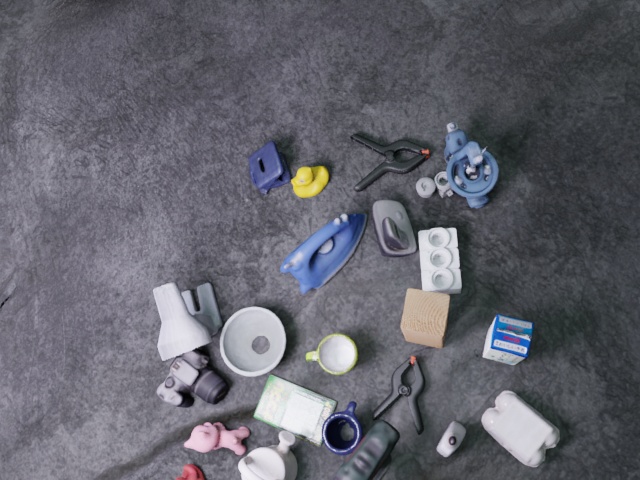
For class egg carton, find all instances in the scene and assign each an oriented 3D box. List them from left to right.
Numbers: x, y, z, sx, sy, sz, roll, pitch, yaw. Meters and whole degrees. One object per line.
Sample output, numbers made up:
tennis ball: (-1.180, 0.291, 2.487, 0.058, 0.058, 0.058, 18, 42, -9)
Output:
egg carton: (0.430, 0.407, 1.234, 0.150, 0.069, 0.107, 39, 84, 20)

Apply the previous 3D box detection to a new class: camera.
camera: (-0.303, 0.351, 1.386, 0.136, 0.101, 0.143, 31, 81, 19)

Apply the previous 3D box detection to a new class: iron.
iron: (0.013, 0.005, 1.405, 0.258, 0.142, 0.118, -45, 70, -4)

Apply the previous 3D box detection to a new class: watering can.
watering can: (-0.117, 0.498, 1.252, 0.100, 0.194, 0.173, 12, 76, 15)

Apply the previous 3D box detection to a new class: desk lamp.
desk lamp: (-0.323, 0.192, 1.379, 0.118, 0.214, 0.203, -21, 70, 5)

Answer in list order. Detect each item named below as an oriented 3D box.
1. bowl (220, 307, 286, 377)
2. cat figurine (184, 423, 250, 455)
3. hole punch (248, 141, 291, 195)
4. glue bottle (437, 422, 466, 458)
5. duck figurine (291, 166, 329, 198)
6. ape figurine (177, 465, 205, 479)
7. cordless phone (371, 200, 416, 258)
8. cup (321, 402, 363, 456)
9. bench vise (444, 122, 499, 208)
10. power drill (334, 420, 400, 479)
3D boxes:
bowl: (-0.155, 0.251, 1.400, 0.167, 0.075, 0.167, -3, 73, 11)
cat figurine: (-0.242, 0.462, 1.330, 0.127, 0.118, 0.067, 3, 74, 13)
hole punch: (-0.141, -0.192, 1.524, 0.101, 0.091, 0.108, -21, 70, 5)
glue bottle: (0.277, 0.422, 1.206, 0.037, 0.173, 0.078, 33, 82, 19)
duck figurine: (-0.029, -0.164, 1.495, 0.104, 0.086, 0.077, -31, 70, 1)
ape figurine: (-0.311, 0.566, 1.326, 0.076, 0.092, 0.078, 31, 82, 19)
cordless phone: (0.169, -0.042, 1.364, 0.094, 0.185, 0.147, -19, 70, 6)
cup: (0.060, 0.422, 1.292, 0.091, 0.095, 0.118, 17, 77, 16)
bench vise: (0.338, -0.194, 1.357, 0.121, 0.220, 0.207, -36, 69, -1)
power drill: (0.089, 0.486, 1.206, 0.075, 0.209, 0.230, 33, 82, 19)
